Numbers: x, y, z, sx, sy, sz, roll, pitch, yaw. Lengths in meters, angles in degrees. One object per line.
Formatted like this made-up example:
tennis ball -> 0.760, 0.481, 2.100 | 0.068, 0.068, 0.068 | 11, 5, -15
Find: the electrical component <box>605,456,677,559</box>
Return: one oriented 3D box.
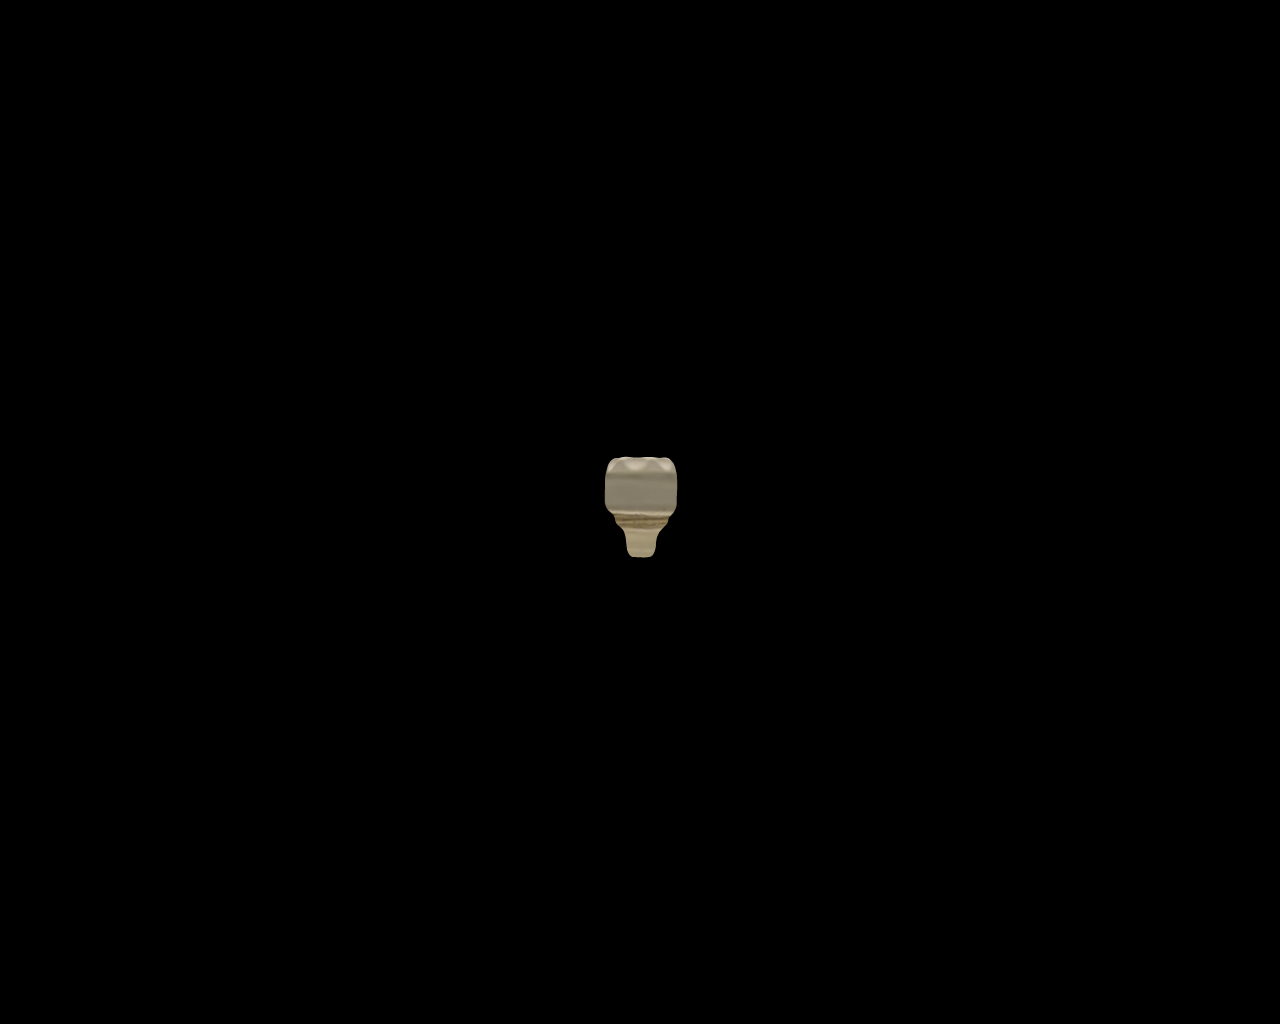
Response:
electrical component -> 0.001, -0.003, 0.650 | 0.043, 0.062, 0.043 | 0, 0, 0
